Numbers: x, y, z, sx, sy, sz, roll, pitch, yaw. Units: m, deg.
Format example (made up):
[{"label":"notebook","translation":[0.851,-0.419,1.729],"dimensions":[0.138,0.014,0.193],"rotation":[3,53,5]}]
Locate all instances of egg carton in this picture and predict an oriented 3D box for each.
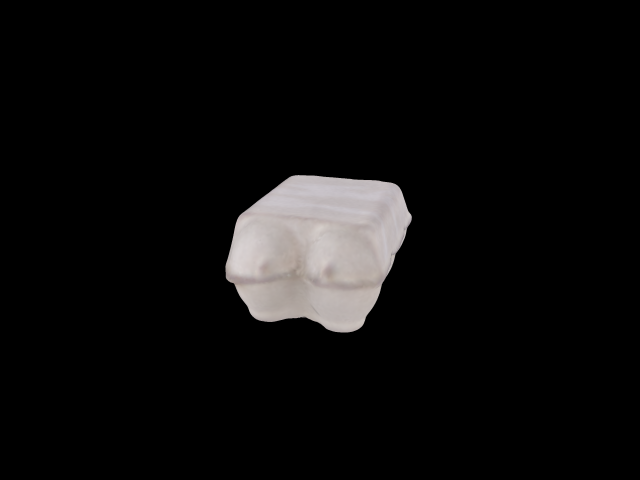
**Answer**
[{"label":"egg carton","translation":[0.004,0.001,0.400],"dimensions":[0.107,0.069,0.150],"rotation":[6,23,15]}]
